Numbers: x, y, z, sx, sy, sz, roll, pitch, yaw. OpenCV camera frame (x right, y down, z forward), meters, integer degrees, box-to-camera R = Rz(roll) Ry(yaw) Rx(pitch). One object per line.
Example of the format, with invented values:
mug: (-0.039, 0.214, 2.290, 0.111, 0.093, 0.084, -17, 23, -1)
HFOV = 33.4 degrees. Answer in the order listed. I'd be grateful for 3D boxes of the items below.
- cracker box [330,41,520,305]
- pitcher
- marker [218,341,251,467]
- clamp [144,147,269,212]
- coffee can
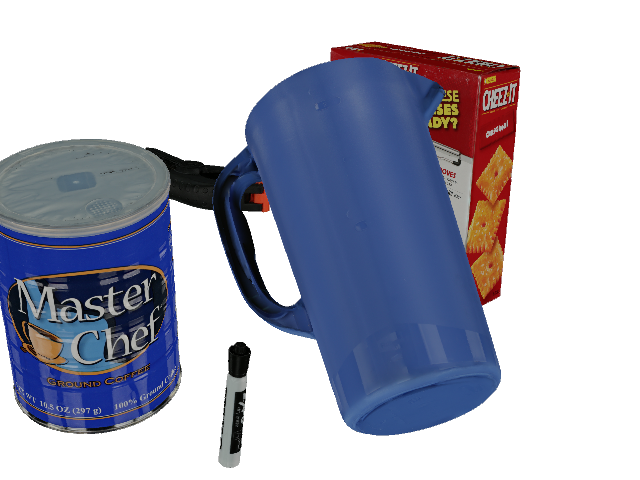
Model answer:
cracker box: (0.087, -0.060, 0.958, 0.164, 0.214, 0.071, 19, 26, 38)
pitcher: (0.027, 0.009, 0.743, 0.144, 0.243, 0.149, 0, -30, -29)
marker: (-0.073, 0.140, 0.908, 0.020, 0.121, 0.020, 6, 26, -3)
clamp: (-0.131, -0.052, 0.986, 0.172, 0.039, 0.120, 12, 26, 29)
coffee can: (-0.135, 0.026, 0.621, 0.103, 0.140, 0.103, 1, 32, -1)
